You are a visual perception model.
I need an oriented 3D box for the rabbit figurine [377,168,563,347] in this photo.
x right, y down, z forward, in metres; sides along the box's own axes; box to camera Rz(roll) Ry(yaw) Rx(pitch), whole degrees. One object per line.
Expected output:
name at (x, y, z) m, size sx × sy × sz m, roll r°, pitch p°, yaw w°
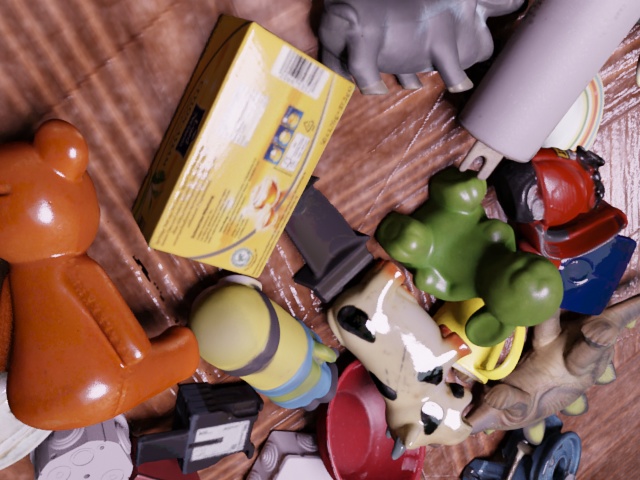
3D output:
rabbit figurine at (0.155, 0.036, 0.522) m, size 0.121 × 0.170 × 0.158 m, roll -34°, pitch 126°, yaw -11°

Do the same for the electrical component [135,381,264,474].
electrical component at (-0.118, 0.180, 0.513) m, size 0.119 × 0.048 × 0.074 m, roll -2°, pitch 115°, yaw -29°

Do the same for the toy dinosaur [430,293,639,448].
toy dinosaur at (0.340, 0.165, 0.747) m, size 0.471 × 0.105 × 0.198 m, roll -31°, pitch 134°, yaw -3°

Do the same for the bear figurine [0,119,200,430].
bear figurine at (-0.174, 0.023, 0.375) m, size 0.120 × 0.132 × 0.195 m, roll -11°, pitch 91°, yaw 12°

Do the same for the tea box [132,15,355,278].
tea box at (-0.060, -0.066, 0.407) m, size 0.098 × 0.068 × 0.169 m, roll 22°, pitch 103°, yaw -36°

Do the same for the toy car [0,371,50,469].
toy car at (-0.291, 0.165, 0.398) m, size 0.202 × 0.056 × 0.073 m, roll -36°, pitch 127°, yaw -10°

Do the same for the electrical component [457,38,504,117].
electrical component at (0.182, -0.137, 0.528) m, size 0.078 × 0.045 × 0.102 m, roll 7°, pitch 111°, yaw -34°

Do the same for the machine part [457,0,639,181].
machine part at (0.192, -0.153, 0.445) m, size 0.079 × 0.079 × 0.243 m, roll 9°, pitch 126°, yaw -34°

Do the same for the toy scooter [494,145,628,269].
toy scooter at (0.260, -0.031, 0.566) m, size 0.135 × 0.075 × 0.183 m, roll -19°, pitch 130°, yaw 5°

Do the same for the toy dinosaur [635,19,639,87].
toy dinosaur at (0.253, -0.307, 0.444) m, size 0.192 × 0.131 × 0.404 m, roll -50°, pitch 122°, yaw 0°

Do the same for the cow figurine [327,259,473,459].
cow figurine at (0.084, 0.128, 0.542) m, size 0.127 × 0.085 × 0.195 m, roll -40°, pitch 94°, yaw 2°

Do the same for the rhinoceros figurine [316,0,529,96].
rhinoceros figurine at (0.085, -0.177, 0.439) m, size 0.190 × 0.073 × 0.112 m, roll -17°, pitch 111°, yaw -20°

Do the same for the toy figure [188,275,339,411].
toy figure at (-0.043, 0.101, 0.490) m, size 0.082 × 0.089 × 0.180 m, roll -48°, pitch 126°, yaw -10°

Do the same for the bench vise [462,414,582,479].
bench vise at (0.333, 0.365, 0.768) m, size 0.223 × 0.241 × 0.128 m, roll -46°, pitch 126°, yaw -23°

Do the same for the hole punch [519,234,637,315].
hole punch at (0.305, 0.026, 0.660) m, size 0.116 × 0.092 × 0.142 m, roll 5°, pitch 115°, yaw -28°

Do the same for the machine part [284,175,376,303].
machine part at (-0.001, -0.001, 0.496) m, size 0.084 × 0.039 × 0.138 m, roll -35°, pitch 129°, yaw -4°
